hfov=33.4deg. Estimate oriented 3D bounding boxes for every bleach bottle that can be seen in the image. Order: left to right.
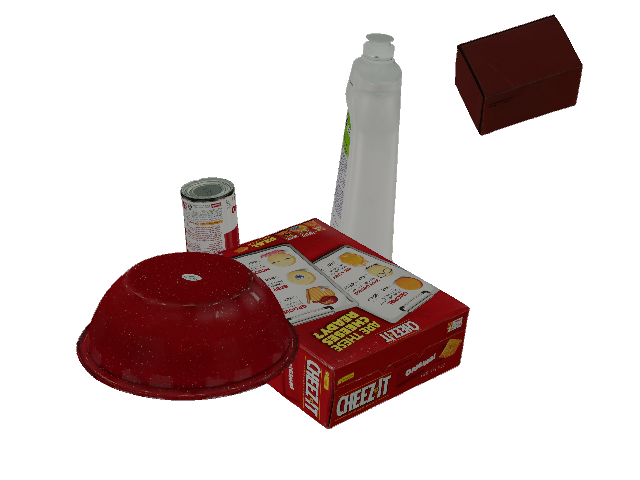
[{"bbox_3d":[0.050,-0.085,1.103,0.068,0.251,0.102,0,28,-9],"label":"bleach bottle"}]

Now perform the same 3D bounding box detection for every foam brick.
[{"bbox_3d":[0.145,-0.122,0.785,0.078,0.051,0.053,-18,-27,-4],"label":"foam brick"}]

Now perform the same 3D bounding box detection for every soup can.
[{"bbox_3d":[-0.135,-0.018,1.312,0.068,0.102,0.068,-2,26,1],"label":"soup can"}]

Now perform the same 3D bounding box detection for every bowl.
[{"bbox_3d":[-0.094,0.051,0.769,0.162,0.055,0.162,2,23,-1],"label":"bowl"}]

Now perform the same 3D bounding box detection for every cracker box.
[{"bbox_3d":[0.000,0.068,0.969,0.163,0.072,0.214,-20,36,-36],"label":"cracker box"}]
